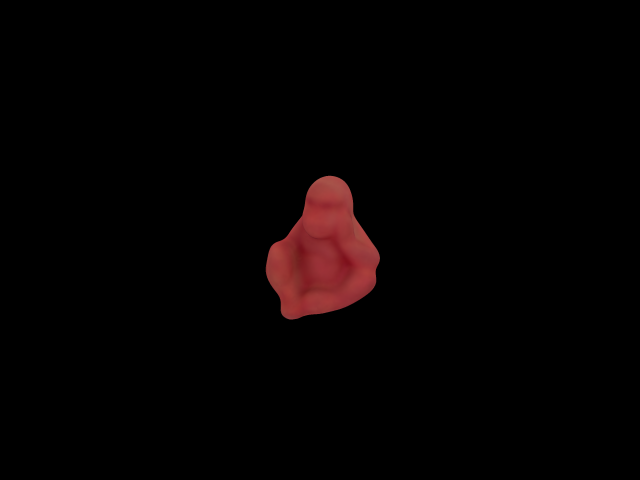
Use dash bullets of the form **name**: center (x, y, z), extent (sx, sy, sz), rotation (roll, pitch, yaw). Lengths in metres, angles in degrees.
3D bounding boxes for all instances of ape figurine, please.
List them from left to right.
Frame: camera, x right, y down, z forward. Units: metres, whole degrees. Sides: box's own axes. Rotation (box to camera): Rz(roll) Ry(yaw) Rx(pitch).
- **ape figurine**: center (0.004, 0.001, 0.400), extent (0.077, 0.092, 0.076), rotation (6, 17, 19)
